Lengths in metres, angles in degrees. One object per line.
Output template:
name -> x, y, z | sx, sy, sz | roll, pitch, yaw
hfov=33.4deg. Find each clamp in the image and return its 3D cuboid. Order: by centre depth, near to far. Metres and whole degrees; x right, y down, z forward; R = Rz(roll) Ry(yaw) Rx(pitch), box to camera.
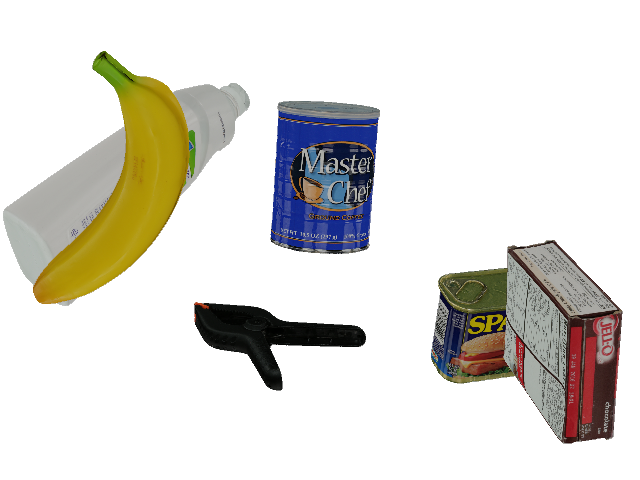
clamp -> -0.075, 0.115, 1.244 | 0.210, 0.036, 0.164 | 13, 22, 29

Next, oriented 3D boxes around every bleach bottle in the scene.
bleach bottle -> -0.157, -0.057, 0.944 | 0.068, 0.102, 0.250 | 33, 58, 26

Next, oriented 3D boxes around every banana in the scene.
banana -> -0.122, -0.028, 0.646 | 0.069, 0.198, 0.037 | 18, 37, -10

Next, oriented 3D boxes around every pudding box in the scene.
pudding box -> 0.153, 0.062, 0.686 | 0.039, 0.090, 0.113 | -6, 24, -10

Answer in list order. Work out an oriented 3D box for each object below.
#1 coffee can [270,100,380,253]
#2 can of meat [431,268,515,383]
coffee can -> 0.004, -0.066, 1.079 | 0.103, 0.140, 0.103 | 4, 12, -1
can of meat -> 0.152, 0.076, 0.956 | 0.102, 0.084, 0.057 | -5, 32, -16
